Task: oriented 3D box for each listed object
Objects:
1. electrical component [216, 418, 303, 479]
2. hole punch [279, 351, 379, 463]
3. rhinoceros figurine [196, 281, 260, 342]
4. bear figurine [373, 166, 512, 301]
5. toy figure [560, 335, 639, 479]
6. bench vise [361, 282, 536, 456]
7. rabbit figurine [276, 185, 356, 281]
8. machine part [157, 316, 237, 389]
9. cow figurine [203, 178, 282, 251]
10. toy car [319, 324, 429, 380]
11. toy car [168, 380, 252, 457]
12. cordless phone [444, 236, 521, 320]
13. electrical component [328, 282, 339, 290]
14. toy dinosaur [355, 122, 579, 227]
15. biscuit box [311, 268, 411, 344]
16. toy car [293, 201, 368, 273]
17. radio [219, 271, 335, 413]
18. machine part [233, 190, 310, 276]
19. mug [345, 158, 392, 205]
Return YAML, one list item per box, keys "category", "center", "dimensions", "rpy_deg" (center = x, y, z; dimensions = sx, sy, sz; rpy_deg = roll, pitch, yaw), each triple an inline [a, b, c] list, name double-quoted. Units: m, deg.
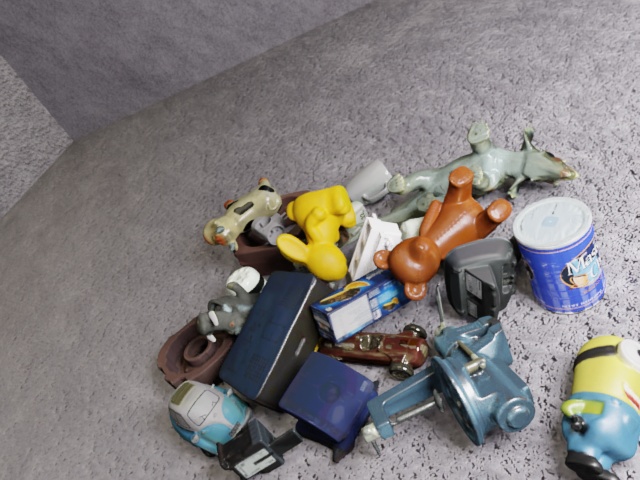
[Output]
- category: "electrical component"
  center: [-0.088, 0.310, 0.811]
  dimensions: [0.119, 0.074, 0.048]
  rpy_deg: [-36, 33, 1]
- category: "hole punch"
  center: [0.013, 0.242, 0.812]
  dimensions: [0.116, 0.092, 0.142]
  rpy_deg: [6, 44, 39]
- category: "rhinoceros figurine"
  center: [-0.146, 0.141, 1.033]
  dimensions: [0.190, 0.073, 0.112]
  rpy_deg: [-6, 48, -30]
- category: "bear figurine"
  center: [0.189, -0.006, 0.865]
  dimensions: [0.196, 0.131, 0.120]
  rpy_deg: [-33, 68, -19]
- category: "toy figure"
  center: [0.330, 0.190, 0.627]
  dimensions: [0.089, 0.082, 0.180]
  rpy_deg: [8, 52, 42]
- category: "bench vise"
  center: [0.159, 0.194, 0.724]
  dimensions: [0.241, 0.128, 0.224]
  rpy_deg: [-25, 34, -3]
- category: "rabbit figurine"
  center: [-0.002, -0.003, 1.032]
  dimensions: [0.162, 0.122, 0.173]
  rpy_deg: [-10, 76, -2]
- category: "machine part"
  center: [-0.234, 0.223, 1.066]
  dimensions: [0.179, 0.056, 0.179]
  rpy_deg: [-20, 34, 15]
- category: "cow figurine"
  center: [-0.173, -0.050, 1.203]
  dimensions: [0.195, 0.085, 0.127]
  rpy_deg: [-32, 26, -2]
- category: "toy car"
  center: [0.081, 0.175, 0.878]
  dimensions: [0.202, 0.053, 0.089]
  rpy_deg: [-2, 46, 37]
- category: "toy car"
  center: [-0.202, 0.285, 0.913]
  dimensions: [0.162, 0.102, 0.109]
  rpy_deg: [9, 49, 43]
- category: "cordless phone"
  center: [0.277, 0.028, 0.828]
  dimensions: [0.089, 0.146, 0.184]
  rpy_deg: [28, 60, 37]
- category: "electrical component"
  center: [0.046, 0.116, 0.989]
  dimensions: [0.078, 0.045, 0.102]
  rpy_deg: [-29, 33, 6]
- category: "toy dinosaur"
  center: [0.270, -0.107, 1.031]
  dimensions: [0.405, 0.192, 0.131]
  rpy_deg: [-22, 67, 39]
- category: "biscuit box"
  center: [0.086, 0.097, 0.914]
  dimensions: [0.203, 0.059, 0.063]
  rpy_deg: [-26, 20, -25]
- category: "toy car"
  center: [0.024, -0.002, 1.136]
  dimensions: [0.202, 0.073, 0.056]
  rpy_deg: [-42, 37, -17]
- category: "radio"
  center: [-0.074, 0.168, 0.940]
  dimensions: [0.131, 0.073, 0.229]
  rpy_deg: [6, 63, 49]
- category: "machine part"
  center: [-0.091, -0.014, 1.239]
  dimensions: [0.202, 0.087, 0.201]
  rpy_deg: [-11, 37, 31]
- category: "mug"
  center: [0.115, -0.117, 1.224]
  dimensions: [0.107, 0.080, 0.110]
  rpy_deg: [-34, 38, 16]
